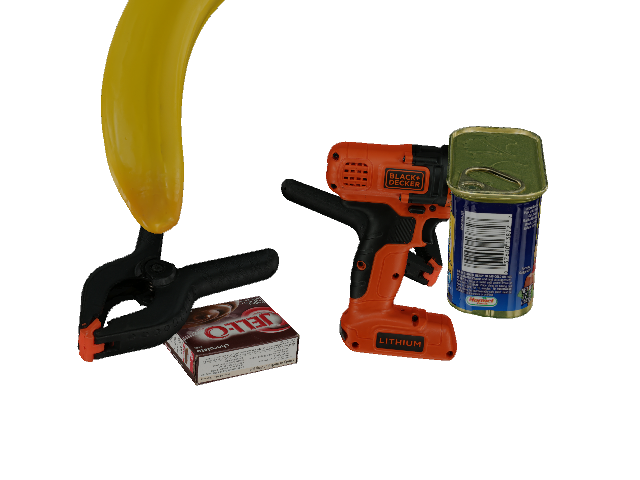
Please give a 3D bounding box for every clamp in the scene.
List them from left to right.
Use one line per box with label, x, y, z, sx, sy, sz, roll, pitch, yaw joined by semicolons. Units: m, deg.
clamp;-0.127;0.024;0.798;0.120;0.039;0.171;30;42;28
clamp;0.062;-0.024;1.255;0.164;0.036;0.210;-14;51;-28

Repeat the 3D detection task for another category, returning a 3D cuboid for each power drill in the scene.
power drill;0.092;0.008;0.928;0.184;0.188;0.057;5;16;3

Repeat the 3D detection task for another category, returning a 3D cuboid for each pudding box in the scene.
pudding box;-0.090;0.097;1.058;0.113;0.039;0.090;-12;27;-26

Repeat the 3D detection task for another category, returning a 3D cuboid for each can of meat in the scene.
can of meat;0.105;-0.012;0.654;0.057;0.084;0.102;3;28;7

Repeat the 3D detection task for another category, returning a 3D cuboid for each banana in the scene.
banana;-0.064;-0.094;0.506;0.070;0.197;0.037;17;-30;10
